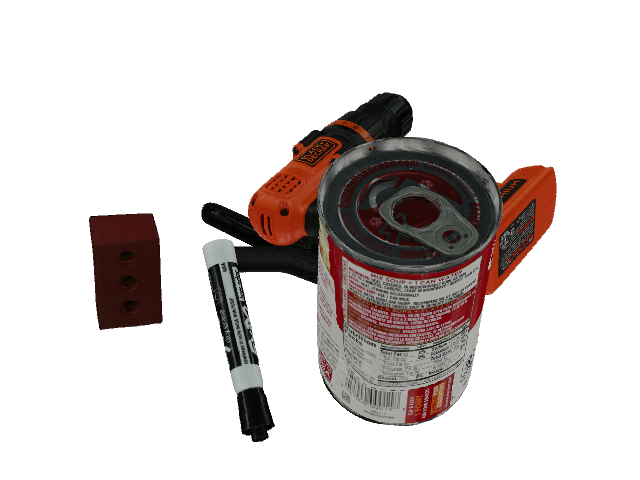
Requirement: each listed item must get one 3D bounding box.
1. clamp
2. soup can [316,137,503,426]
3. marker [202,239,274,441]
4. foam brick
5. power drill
[{"bbox_3d":[-0.032,0.018,1.146,0.210,0.036,0.164,16,18,-6],"label":"clamp"},{"bbox_3d":[0.032,0.019,0.424,0.068,0.068,0.102,0,-43,0],"label":"soup can"},{"bbox_3d":[-0.047,0.057,0.617,0.020,0.121,0.020,-13,-22,-5],"label":"marker"},{"bbox_3d":[-0.157,0.024,0.860,0.053,0.078,0.051,-5,27,-12],"label":"foam brick"},{"bbox_3d":[0.068,-0.039,0.765,0.188,0.057,0.184,18,45,31],"label":"power drill"}]
